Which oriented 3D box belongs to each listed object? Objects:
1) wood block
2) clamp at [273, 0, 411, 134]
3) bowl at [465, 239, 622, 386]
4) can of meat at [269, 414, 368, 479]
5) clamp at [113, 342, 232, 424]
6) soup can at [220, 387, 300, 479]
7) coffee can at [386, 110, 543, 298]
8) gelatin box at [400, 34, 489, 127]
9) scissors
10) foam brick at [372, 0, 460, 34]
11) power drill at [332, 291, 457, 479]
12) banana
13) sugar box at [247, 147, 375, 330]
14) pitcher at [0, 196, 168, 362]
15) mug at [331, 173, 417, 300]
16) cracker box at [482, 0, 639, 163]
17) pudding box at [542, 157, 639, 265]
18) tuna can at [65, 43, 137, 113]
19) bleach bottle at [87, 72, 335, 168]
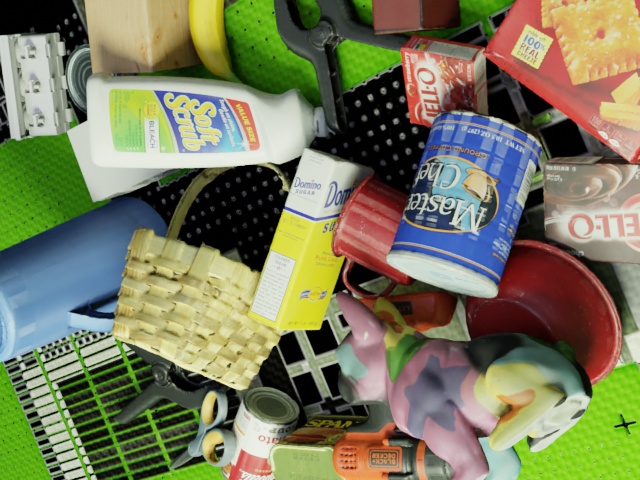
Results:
[{"bbox_3d":[-0.193,-0.286,1.139,0.091,0.090,0.206,5,106,32],"label":"wood block"},{"bbox_3d":[0.006,-0.192,1.059,0.171,0.039,0.120,43,103,20],"label":"clamp"},{"bbox_3d":[0.192,0.082,0.983,0.162,0.055,0.162,24,130,32],"label":"bowl"},{"bbox_3d":[0.007,0.231,1.153,0.102,0.083,0.057,-4,101,35],"label":"can of meat"},{"bbox_3d":[-0.189,0.148,1.286,0.210,0.036,0.164,-5,108,33],"label":"clamp"},{"bbox_3d":[-0.068,0.227,1.212,0.069,0.068,0.102,30,117,23],"label":"soup can"},{"bbox_3d":[0.129,-0.031,0.952,0.103,0.102,0.140,14,79,30],"label":"coffee can"},{"bbox_3d":[0.116,-0.142,0.988,0.073,0.030,0.089,17,141,27],"label":"gelatin box"},{"bbox_3d":[-0.144,0.228,1.268,0.202,0.016,0.096,-18,71,61],"label":"scissors"},{"bbox_3d":[0.089,-0.218,0.978,0.053,0.078,0.051,1,101,33],"label":"foam brick"},{"bbox_3d":[0.096,0.147,1.047,0.185,0.057,0.187,-6,76,30],"label":"power drill"},{"bbox_3d":[-0.106,-0.259,1.124,0.070,0.037,0.198,6,109,12],"label":"banana"},{"bbox_3d":[-0.007,0.001,1.064,0.048,0.093,0.176,24,98,26],"label":"sugar box"},{"bbox_3d":[-0.277,0.049,1.193,0.149,0.242,0.145,-19,96,42],"label":"pitcher"},{"bbox_3d":[0.064,0.004,1.046,0.082,0.093,0.117,28,98,19],"label":"mug"},{"bbox_3d":[0.260,-0.196,0.874,0.164,0.072,0.214,41,121,17],"label":"cracker box"},{"bbox_3d":[0.256,-0.027,0.943,0.114,0.039,0.090,5,108,34],"label":"pudding box"},{"bbox_3d":[-0.255,-0.188,1.241,0.086,0.033,0.086,10,108,31],"label":"tuna can"},{"bbox_3d":[-0.110,-0.127,1.101,0.251,0.068,0.102,-1,95,7],"label":"bleach bottle"}]
